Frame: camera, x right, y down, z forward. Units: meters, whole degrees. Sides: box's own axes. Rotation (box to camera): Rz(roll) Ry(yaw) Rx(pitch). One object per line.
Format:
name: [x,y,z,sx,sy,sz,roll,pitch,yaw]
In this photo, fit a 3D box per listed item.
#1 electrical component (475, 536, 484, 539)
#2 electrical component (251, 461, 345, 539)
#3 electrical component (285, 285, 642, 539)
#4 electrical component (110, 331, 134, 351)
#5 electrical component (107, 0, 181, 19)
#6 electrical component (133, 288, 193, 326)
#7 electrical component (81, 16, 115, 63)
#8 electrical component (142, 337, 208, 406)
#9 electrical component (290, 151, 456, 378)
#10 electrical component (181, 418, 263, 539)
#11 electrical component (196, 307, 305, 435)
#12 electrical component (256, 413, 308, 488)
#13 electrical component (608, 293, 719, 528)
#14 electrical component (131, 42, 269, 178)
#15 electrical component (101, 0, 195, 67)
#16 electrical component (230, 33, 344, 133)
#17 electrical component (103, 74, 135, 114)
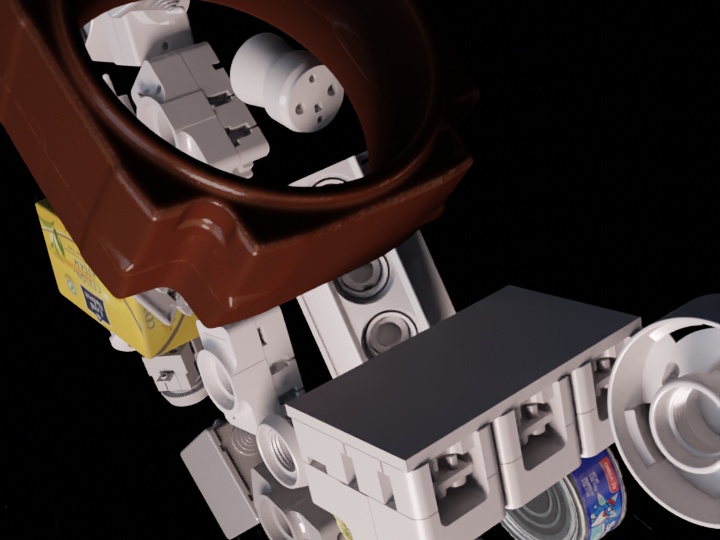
electrical component: [0.056,0.216,0.667,0.060,0.108,0.108,32,137,32]
electrical component: [-0.042,0.185,0.833,0.089,0.056,0.050,35,138,39]
electrical component: [0.055,0.070,0.513,0.089,0.150,0.061,15,123,51]
electrical component: [-0.214,0.041,0.995,0.062,0.048,0.048,63,151,26]
electrical component: [-0.123,-0.210,0.641,0.100,0.048,0.099,-23,93,32]
electrical component: [-0.143,-0.018,0.779,0.063,0.078,0.121,8,157,24]
electrical component: [-0.190,-0.199,0.785,0.099,0.064,0.099,18,113,50]
electrical component: [-0.155,0.083,0.927,0.048,0.066,0.055,-5,122,19]
electrical component: [0.000,0.000,0.620,0.063,0.079,0.121,-138,24,-85]
electrical component: [-0.102,0.174,0.921,0.099,0.048,0.100,59,148,8]
electrical component: [-0.085,0.073,0.814,0.050,0.056,0.089,11,121,53]
electrical component: [-0.038,0.122,0.779,0.078,0.057,0.058,-28,88,59]
electrical component: [0.158,0.060,0.460,0.099,0.064,0.099,16,112,46]
electrical component: [-0.113,-0.099,0.728,0.089,0.056,0.050,59,149,7]
electrical component: [-0.138,-0.182,0.714,0.076,0.047,0.083,16,126,50]
electrical component: [-0.042,-0.109,0.627,0.055,0.045,0.045,34,138,39]
electrical component: [-0.184,-0.107,0.802,0.047,0.083,0.075,-5,108,57]
